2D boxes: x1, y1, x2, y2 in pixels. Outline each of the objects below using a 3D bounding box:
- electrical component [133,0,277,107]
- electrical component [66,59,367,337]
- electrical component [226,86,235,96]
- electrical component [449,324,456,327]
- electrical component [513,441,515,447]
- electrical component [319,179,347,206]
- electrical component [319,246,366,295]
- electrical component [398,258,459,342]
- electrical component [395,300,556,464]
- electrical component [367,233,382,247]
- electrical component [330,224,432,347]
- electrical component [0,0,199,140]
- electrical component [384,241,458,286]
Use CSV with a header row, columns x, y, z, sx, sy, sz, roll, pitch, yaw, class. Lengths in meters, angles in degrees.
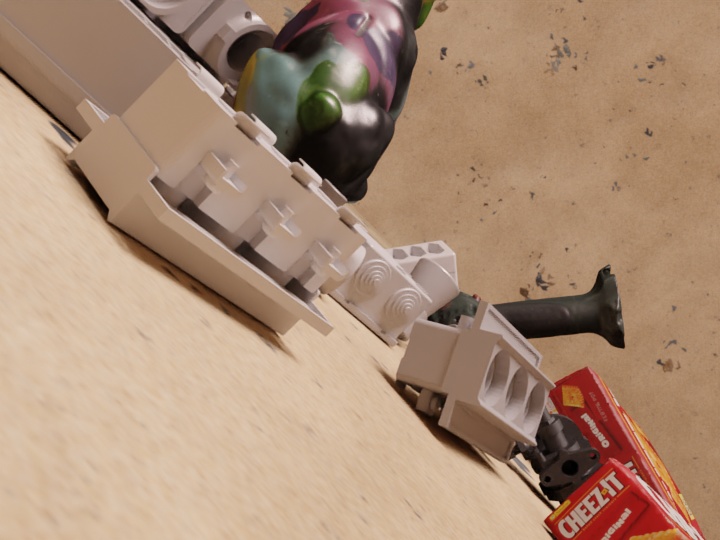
x,y,z,sx,sy,sz,roll,pitch,yaw,class
-0.136,-0.169,0.755,0.060,0.105,0.186,48,5,38,electrical component
-0.053,-0.029,0.452,0.078,0.063,0.121,48,5,37,electrical component
-0.077,-0.118,0.910,0.100,0.099,0.048,45,-9,-4,electrical component
0.099,0.094,0.935,0.077,0.043,0.079,44,4,-19,electrical component
0.088,0.104,0.766,0.061,0.035,0.035,51,6,34,electrical component
-0.035,-0.022,0.590,0.048,0.062,0.048,45,4,-4,electrical component
-0.039,-0.030,0.743,0.077,0.044,0.079,44,10,-16,electrical component
0.046,0.027,0.896,0.044,0.065,0.044,41,-15,14,electrical component
0.075,0.072,0.693,0.063,0.078,0.121,14,-13,29,electrical component
0.014,0.007,0.948,0.079,0.044,0.077,44,4,-25,electrical component
0.000,0.000,0.827,0.100,0.048,0.099,42,5,-38,electrical component
-0.132,-0.107,0.498,0.113,0.057,0.078,44,4,-21,electrical component
0.048,0.019,1.026,0.047,0.083,0.075,-125,-153,-69,electrical component
